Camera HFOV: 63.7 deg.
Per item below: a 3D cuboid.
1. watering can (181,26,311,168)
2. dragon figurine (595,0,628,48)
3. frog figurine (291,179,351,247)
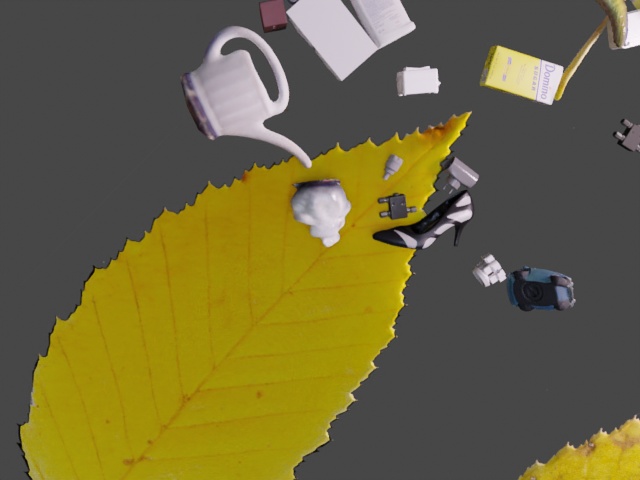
[{"bbox_3d":[-0.167,-0.287,1.139,0.224,0.105,0.344,-22,104,1],"label":"watering can"},{"bbox_3d":[0.571,-0.637,1.148,0.243,0.123,0.407,2,99,17],"label":"dragon figurine"},{"bbox_3d":[0.004,-0.060,1.201,0.138,0.122,0.159,-8,92,-23],"label":"frog figurine"}]
